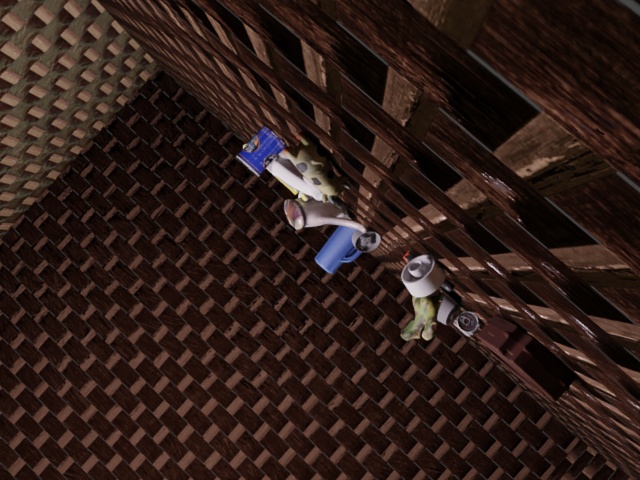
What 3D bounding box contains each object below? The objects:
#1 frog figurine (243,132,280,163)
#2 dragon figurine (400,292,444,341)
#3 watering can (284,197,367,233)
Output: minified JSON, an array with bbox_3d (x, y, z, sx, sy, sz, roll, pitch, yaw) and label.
[{"bbox_3d":[-0.186,-0.338,1.893,0.139,0.120,0.161,32,-149,25],"label":"frog figurine"},{"bbox_3d":[0.390,0.286,2.058,0.121,0.243,0.412,37,179,-13],"label":"dragon figurine"},{"bbox_3d":[0.006,-0.095,1.881,0.353,0.225,0.102,43,139,52],"label":"watering can"}]
